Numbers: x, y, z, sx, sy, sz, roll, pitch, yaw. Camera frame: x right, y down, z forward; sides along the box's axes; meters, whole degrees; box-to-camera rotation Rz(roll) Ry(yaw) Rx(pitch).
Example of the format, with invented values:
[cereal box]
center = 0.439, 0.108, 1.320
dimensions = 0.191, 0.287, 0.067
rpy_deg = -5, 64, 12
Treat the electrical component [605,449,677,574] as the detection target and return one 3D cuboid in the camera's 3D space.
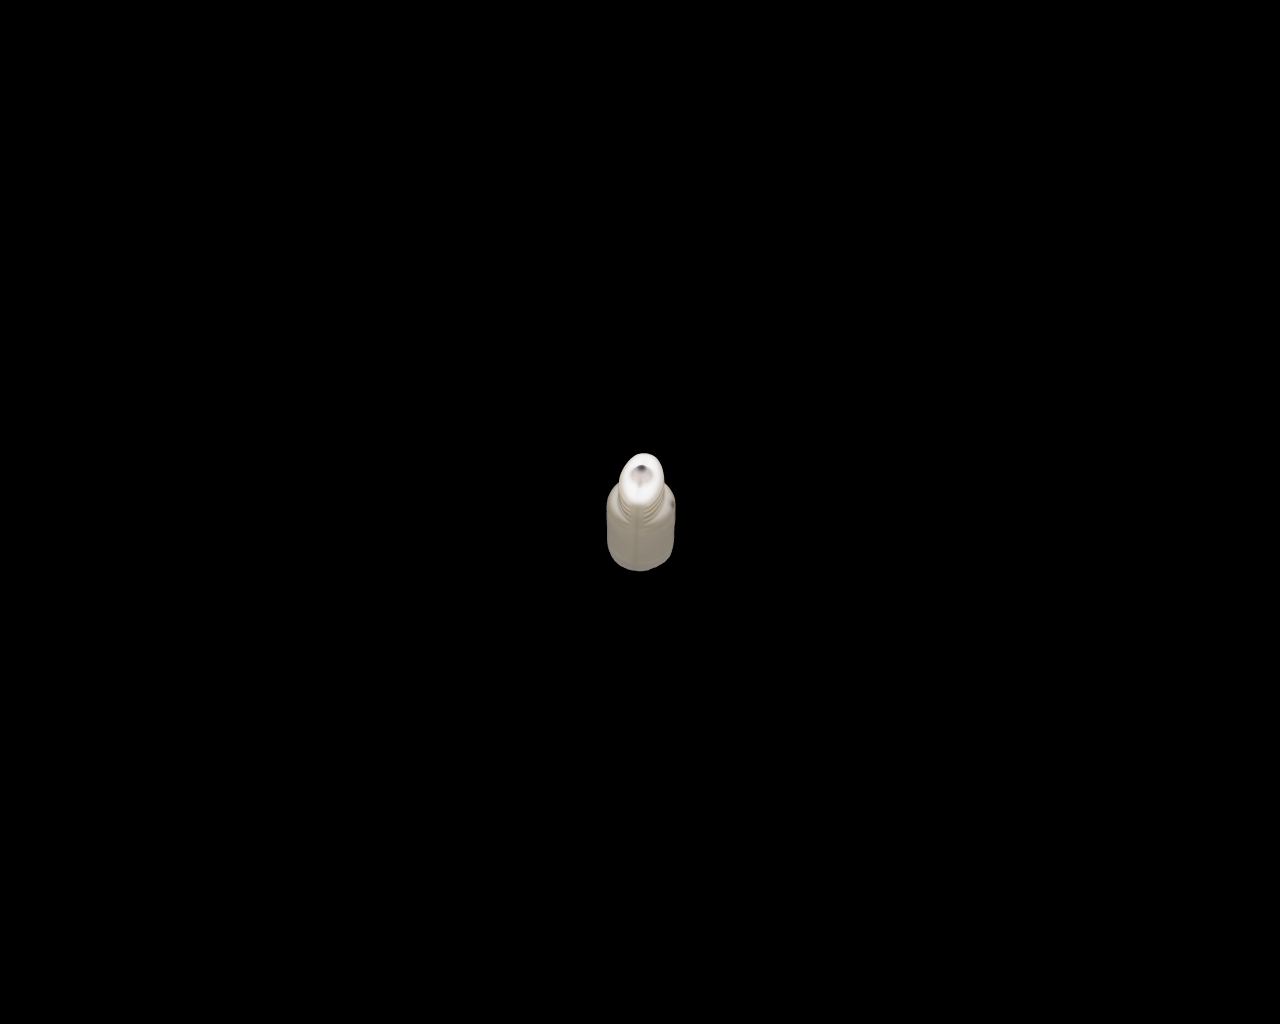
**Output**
[electrical component]
center = 0.001, -0.003, 0.650
dimensions = 0.043, 0.043, 0.080
rpy_deg = 0, -37, 0
